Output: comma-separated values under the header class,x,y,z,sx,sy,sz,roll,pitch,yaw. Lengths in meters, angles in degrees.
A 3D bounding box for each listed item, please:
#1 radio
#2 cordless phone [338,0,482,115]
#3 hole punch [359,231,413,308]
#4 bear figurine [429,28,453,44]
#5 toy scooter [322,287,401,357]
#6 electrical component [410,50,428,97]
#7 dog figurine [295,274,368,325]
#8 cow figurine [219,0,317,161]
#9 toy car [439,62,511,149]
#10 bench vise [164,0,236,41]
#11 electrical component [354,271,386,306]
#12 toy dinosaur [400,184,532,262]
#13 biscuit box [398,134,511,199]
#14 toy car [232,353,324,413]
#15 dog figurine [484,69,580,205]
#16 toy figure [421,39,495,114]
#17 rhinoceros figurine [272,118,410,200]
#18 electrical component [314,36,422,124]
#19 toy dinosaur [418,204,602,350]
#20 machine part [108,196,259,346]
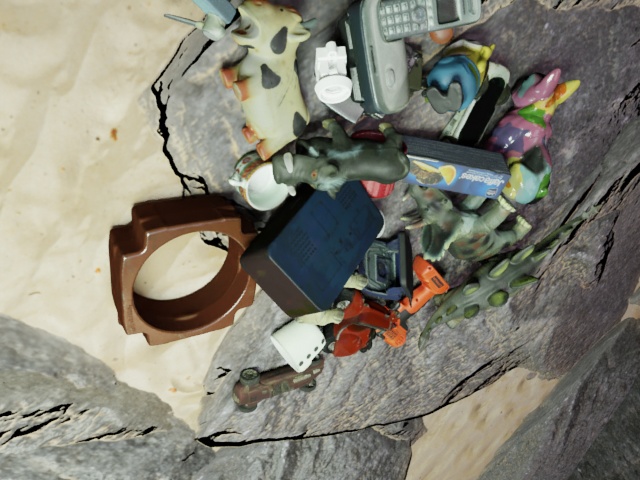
class,x,y,z,sx,sy,sz,roll,pitch,yaw
radio,-0.002,-0.002,0.797,0.131,0.073,0.229,52,50,-18
cordless phone,0.125,-0.249,0.697,0.184,0.089,0.146,-15,109,-9
hole punch,0.127,0.051,0.999,0.092,0.142,0.115,-9,157,18
bear figurine,0.171,-0.386,0.741,0.195,0.120,0.132,107,1,-57
toy scooter,0.077,0.162,1.024,0.135,0.075,0.183,7,133,-5
electrical component,0.123,-0.256,0.834,0.102,0.045,0.078,-7,95,-35
dog figurine,-0.041,0.055,0.908,0.190,0.121,0.172,29,98,-30
cow figurine,-0.060,-0.216,0.699,0.127,0.086,0.194,-32,136,-16
toy car,0.270,-0.215,0.957,0.073,0.056,0.201,6,119,-32
bench vise,-0.082,-0.334,0.564,0.223,0.129,0.240,29,84,-60
electrical component,0.105,0.084,1.045,0.063,0.021,0.094,-45,105,-7
toy dinosaur,0.311,-0.017,1.092,0.192,0.131,0.404,-39,145,18
biscuit box,0.225,-0.125,0.925,0.203,0.063,0.059,8,136,-14
toy car,-0.075,0.280,1.060,0.202,0.053,0.089,-8,121,-30
dog figurine,0.393,-0.196,0.980,0.108,0.192,0.219,7,130,-35
toy figure,0.213,-0.250,0.837,0.089,0.082,0.180,96,18,-45
rhinoceros figurine,0.028,-0.106,0.751,0.190,0.112,0.073,-2,149,-4
electrical component,0.061,-0.236,0.762,0.115,0.058,0.134,29,100,-15
toy dinosaur,0.389,0.078,1.143,0.471,0.105,0.198,-40,176,-4
machine part,-0.196,0.042,0.782,0.201,0.087,0.201,-11,127,-30
